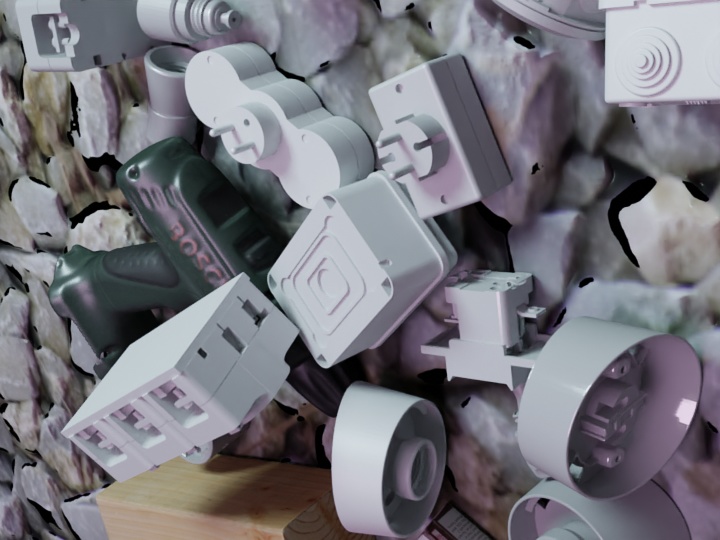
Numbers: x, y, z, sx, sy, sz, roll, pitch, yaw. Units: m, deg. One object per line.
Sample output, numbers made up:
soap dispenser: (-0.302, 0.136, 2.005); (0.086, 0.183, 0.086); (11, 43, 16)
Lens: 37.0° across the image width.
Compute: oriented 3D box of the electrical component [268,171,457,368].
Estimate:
electrical component: (0.000, 0.000, 0.674); (0.078, 0.057, 0.113); (56, 142, 14)

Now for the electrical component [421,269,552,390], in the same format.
electrical component: (0.080, 0.033, 0.649); (0.081, 0.042, 0.063); (4, 108, 37)

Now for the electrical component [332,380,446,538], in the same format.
electrical component: (0.015, 0.125, 0.708); (0.064, 0.099, 0.099); (6, 113, 30)

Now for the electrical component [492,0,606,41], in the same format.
electrical component: (0.097, -0.152, 0.528); (0.080, 0.080, 0.051); (40, 124, 19)

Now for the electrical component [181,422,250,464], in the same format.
electrical component: (-0.120, 0.117, 0.844); (0.055, 0.047, 0.055); (17, 119, 33)

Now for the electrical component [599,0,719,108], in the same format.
electrical component: (0.166, -0.098, 0.484); (0.100, 0.100, 0.048); (5, 99, 38)

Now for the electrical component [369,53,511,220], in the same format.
electrical component: (0.036, -0.072, 0.614); (0.047, 0.076, 0.083); (-18, 98, 42)

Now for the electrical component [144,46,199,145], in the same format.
electrical component: (-0.130, -0.118, 0.753); (0.044, 0.044, 0.065); (32, 131, 24)

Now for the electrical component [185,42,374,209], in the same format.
electrical component: (-0.064, -0.090, 0.688); (0.138, 0.074, 0.052); (41, 129, 18)

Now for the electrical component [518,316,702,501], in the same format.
electrical component: (0.134, 0.075, 0.589); (0.064, 0.099, 0.099); (20, 121, 39)

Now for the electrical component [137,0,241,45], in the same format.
electrical component: (-0.112, -0.170, 0.715); (0.078, 0.040, 0.040); (16, 118, 33)

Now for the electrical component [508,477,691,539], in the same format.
electrical component: (0.142, 0.168, 0.660); (0.099, 0.064, 0.099); (30, 131, 42)

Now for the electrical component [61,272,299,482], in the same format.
electrical component: (-0.116, 0.076, 0.705); (0.061, 0.089, 0.150); (46, 136, -15)

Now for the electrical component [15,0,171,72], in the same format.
electrical component: (-0.185, -0.168, 0.740); (0.056, 0.089, 0.050); (8, 114, 37)

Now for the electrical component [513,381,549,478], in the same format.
electrical component: (0.110, 0.094, 0.657); (0.035, 0.035, 0.061); (-28, 88, 43)
